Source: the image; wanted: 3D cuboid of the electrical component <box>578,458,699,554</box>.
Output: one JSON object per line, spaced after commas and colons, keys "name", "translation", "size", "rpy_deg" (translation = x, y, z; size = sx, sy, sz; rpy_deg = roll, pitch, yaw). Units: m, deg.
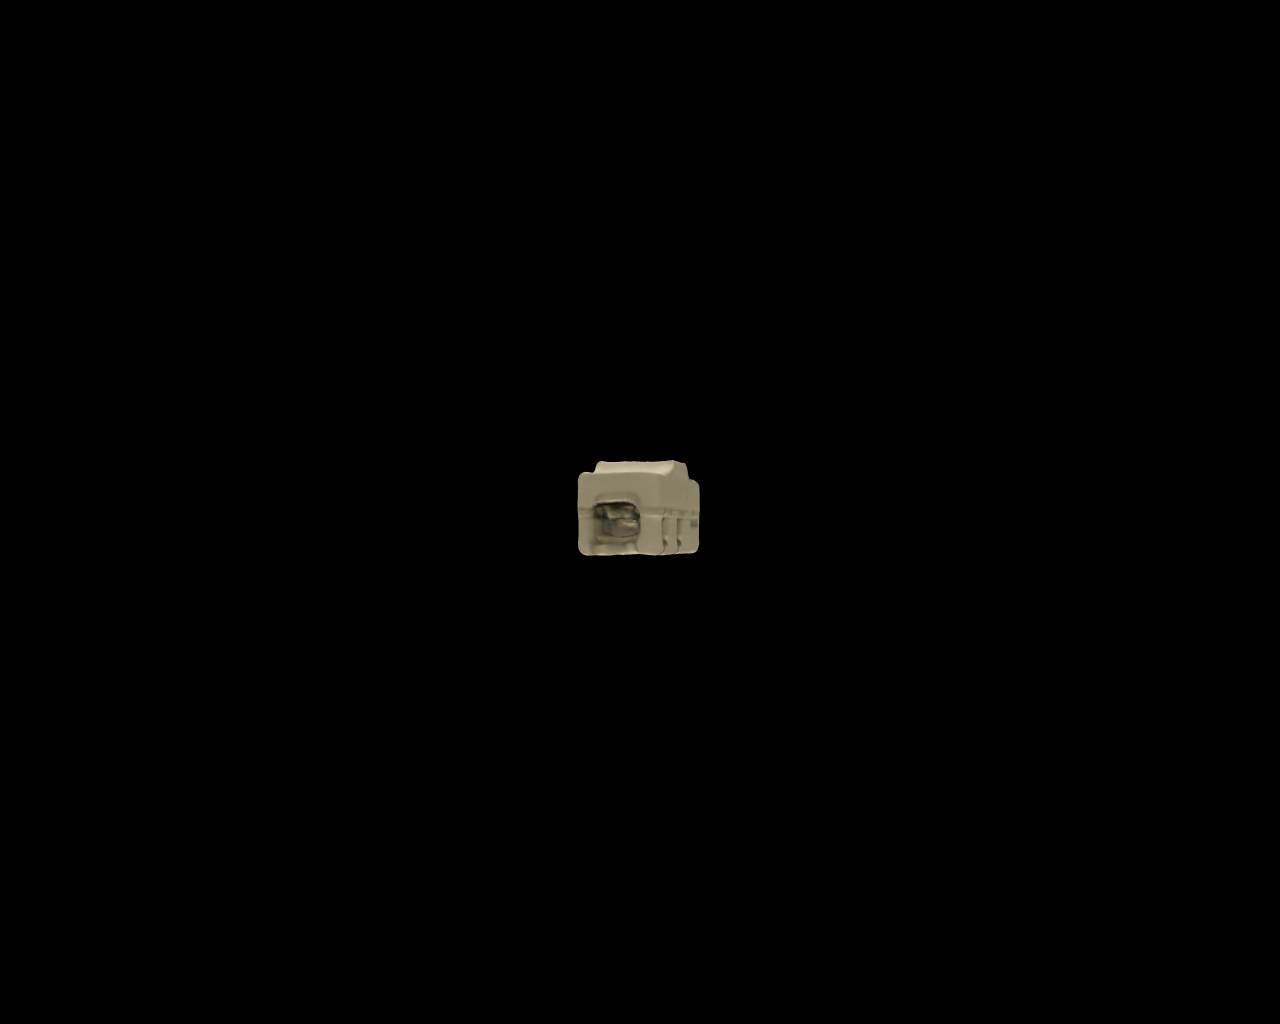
{"name": "electrical component", "translation": [0.001, -0.003, 0.650], "size": [0.050, 0.055, 0.089], "rpy_deg": [-1, -2, 20]}
